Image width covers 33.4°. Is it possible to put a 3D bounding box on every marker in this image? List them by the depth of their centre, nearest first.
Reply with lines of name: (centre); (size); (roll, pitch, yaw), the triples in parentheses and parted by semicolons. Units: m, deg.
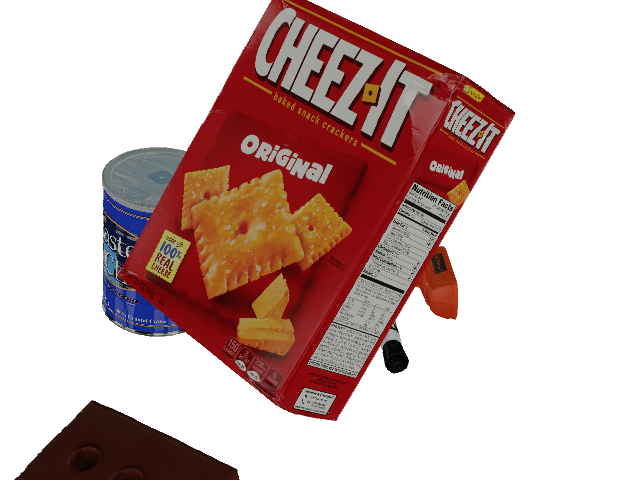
marker: (0.053, 0.070, 0.872); (0.020, 0.020, 0.121); (0, 27, -7)

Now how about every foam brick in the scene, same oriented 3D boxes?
foam brick: (-0.075, 0.112, 0.433); (0.078, 0.051, 0.052); (19, 44, 24)

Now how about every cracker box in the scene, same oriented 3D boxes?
cracker box: (-0.010, -0.025, 0.648); (0.164, 0.214, 0.072); (34, 8, 38)

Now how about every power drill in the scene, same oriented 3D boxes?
power drill: (0.061, 0.059, 1.231); (0.187, 0.057, 0.184); (-2, 28, -1)

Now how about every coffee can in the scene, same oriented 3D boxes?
coffee can: (-0.146, 0.001, 0.968); (0.102, 0.140, 0.103); (5, 34, -4)
